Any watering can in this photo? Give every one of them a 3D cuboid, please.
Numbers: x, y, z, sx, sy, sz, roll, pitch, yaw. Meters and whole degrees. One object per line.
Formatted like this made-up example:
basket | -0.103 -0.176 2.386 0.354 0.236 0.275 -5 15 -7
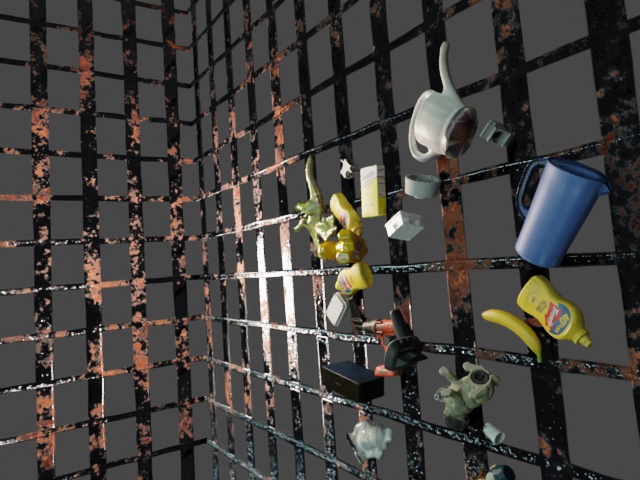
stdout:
watering can | 0.359 -0.378 1.485 0.104 0.341 0.228 -1 29 -35

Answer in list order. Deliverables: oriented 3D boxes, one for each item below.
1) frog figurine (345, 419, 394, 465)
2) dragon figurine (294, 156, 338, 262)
frog figurine | 0.189 0.683 1.782 0.158 0.120 0.140 -34 47 11
dragon figurine | 0.006 -0.100 1.993 0.123 0.402 0.246 -16 32 -30
